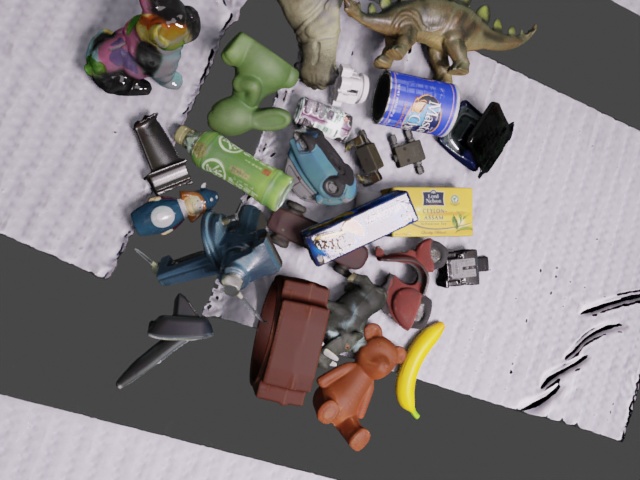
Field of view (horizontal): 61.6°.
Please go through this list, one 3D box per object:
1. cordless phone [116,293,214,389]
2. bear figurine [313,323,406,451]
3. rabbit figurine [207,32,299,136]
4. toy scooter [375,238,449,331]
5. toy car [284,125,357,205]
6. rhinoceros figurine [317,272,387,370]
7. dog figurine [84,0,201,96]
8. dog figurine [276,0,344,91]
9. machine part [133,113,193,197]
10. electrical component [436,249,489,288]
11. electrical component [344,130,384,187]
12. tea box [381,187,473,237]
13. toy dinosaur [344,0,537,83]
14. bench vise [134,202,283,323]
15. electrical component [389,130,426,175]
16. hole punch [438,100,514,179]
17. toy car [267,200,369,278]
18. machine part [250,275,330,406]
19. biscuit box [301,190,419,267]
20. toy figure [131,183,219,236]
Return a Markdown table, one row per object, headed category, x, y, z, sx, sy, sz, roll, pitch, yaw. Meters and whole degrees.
| category | x | y | z | sx | sy | sz | roll | pitch | yaw |
| --- | --- | --- | --- | --- | --- | --- | --- | --- | --- |
| cordless phone | -0.269 | 0.179 | 0.888 | 0.184 | 0.146 | 0.088 | -41 | 92 | -14 |
| bear figurine | 0.082 | 0.260 | 0.988 | 0.196 | 0.132 | 0.120 | -44 | 105 | -4 |
| rabbit figurine | -0.126 | -0.257 | 0.963 | 0.159 | 0.121 | 0.170 | 31 | 101 | -19 |
| toy scooter | 0.159 | 0.076 | 1.032 | 0.135 | 0.075 | 0.183 | 16 | 92 | 0 |
| toy car | -0.011 | -0.122 | 0.978 | 0.103 | 0.109 | 0.161 | -35 | 102 | 24 |
| rhinoceros figurine | 0.045 | 0.149 | 0.978 | 0.112 | 0.073 | 0.190 | 38 | 66 | 12 |
| dog figurine | -0.288 | -0.315 | 0.853 | 0.192 | 0.219 | 0.108 | -13 | 90 | -14 |
| dog figurine | -0.031 | -0.384 | 0.966 | 0.172 | 0.121 | 0.190 | 17 | 87 | -13 |
| machine part | -0.284 | -0.151 | 0.945 | 0.084 | 0.039 | 0.138 | -21 | 96 | -8 |
| electrical component | 0.294 | 0.056 | 1.081 | 0.119 | 0.048 | 0.074 | -2 | 90 | -12 |
| electrical component | 0.085 | -0.154 | 1.022 | 0.045 | 0.078 | 0.102 | -23 | 101 | 21 |
| tea box | 0.208 | -0.053 | 1.049 | 0.170 | 0.068 | 0.098 | -2 | 91 | -13 |
| toy dinosaur | 0.245 | -0.407 | 1.033 | 0.471 | 0.105 | 0.198 | 4 | 91 | -29 |
| bench vise | -0.181 | 0.033 | 0.905 | 0.241 | 0.224 | 0.128 | -16 | 134 | 12 |
| electrical component | 0.174 | -0.169 | 1.065 | 0.063 | 0.021 | 0.094 | -21 | 95 | -13 |
| hole punch | 0.312 | -0.208 | 1.077 | 0.115 | 0.092 | 0.142 | 42 | 75 | -41 |
| toy car | -0.002 | -0.003 | 1.004 | 0.202 | 0.053 | 0.089 | 24 | 98 | -12 |
| machine part | -0.057 | 0.163 | 0.913 | 0.087 | 0.201 | 0.201 | 13 | 87 | -12 |
| biscuit box | 0.070 | -0.024 | 0.957 | 0.203 | 0.059 | 0.062 | -25 | 103 | -5 |
| toy figure | -0.250 | -0.051 | 0.944 | 0.154 | 0.058 | 0.064 | -21 | 133 | -15 |
